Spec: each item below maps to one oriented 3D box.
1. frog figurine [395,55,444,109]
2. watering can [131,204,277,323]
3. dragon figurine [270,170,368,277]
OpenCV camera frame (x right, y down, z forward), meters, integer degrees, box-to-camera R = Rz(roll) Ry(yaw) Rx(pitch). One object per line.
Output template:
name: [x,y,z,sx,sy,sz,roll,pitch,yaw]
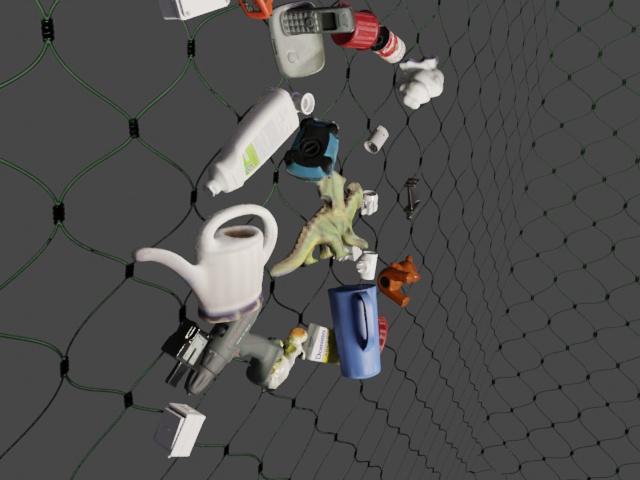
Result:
frog figurine: [0.283,-0.434,1.474,0.120,0.137,0.162,94,1,-70]
watering can: [-0.199,0.055,0.968,0.351,0.104,0.221,-24,122,-51]
dragon figurine: [0.004,-0.064,1.265,0.413,0.122,0.242,-14,96,-55]
